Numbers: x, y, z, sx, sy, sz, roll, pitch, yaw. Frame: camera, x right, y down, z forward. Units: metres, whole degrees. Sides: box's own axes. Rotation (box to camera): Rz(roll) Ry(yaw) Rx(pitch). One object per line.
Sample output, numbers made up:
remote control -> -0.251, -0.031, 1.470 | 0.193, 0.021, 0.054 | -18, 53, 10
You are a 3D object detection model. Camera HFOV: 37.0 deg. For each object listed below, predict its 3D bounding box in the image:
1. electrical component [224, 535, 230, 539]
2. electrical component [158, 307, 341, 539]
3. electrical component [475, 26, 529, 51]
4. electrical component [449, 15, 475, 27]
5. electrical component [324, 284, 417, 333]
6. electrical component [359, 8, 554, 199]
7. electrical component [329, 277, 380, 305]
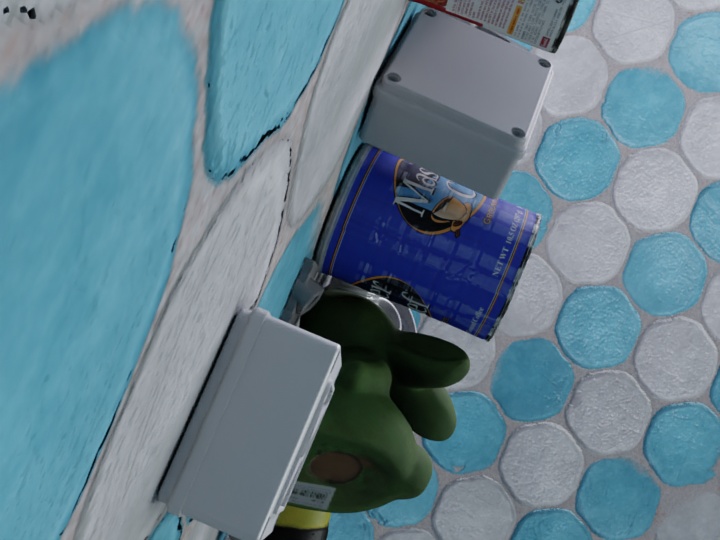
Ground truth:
electrical component -> -0.093, 0.260, 1.058 | 0.105, 0.060, 0.186 | 108, 6, -53
electrical component -> -0.054, 0.084, 0.574 | 0.108, 0.056, 0.108 | 94, 19, -79
electrical component -> 0.068, -0.106, 0.910 | 0.105, 0.060, 0.186 | -26, 145, -49
electrical component -> 0.106, -0.232, 0.853 | 0.047, 0.076, 0.083 | -50, 162, -78
electrical component -> 0.001, 0.054, 0.926 | 0.064, 0.099, 0.099 | -29, -157, 38
electrical component -> 0.069, -0.118, 0.752 | 0.056, 0.109, 0.108 | 113, 2, -46
electrical component -> 0.000, 0.000, 0.870 | 0.043, 0.043, 0.081 | 35, 68, -86
